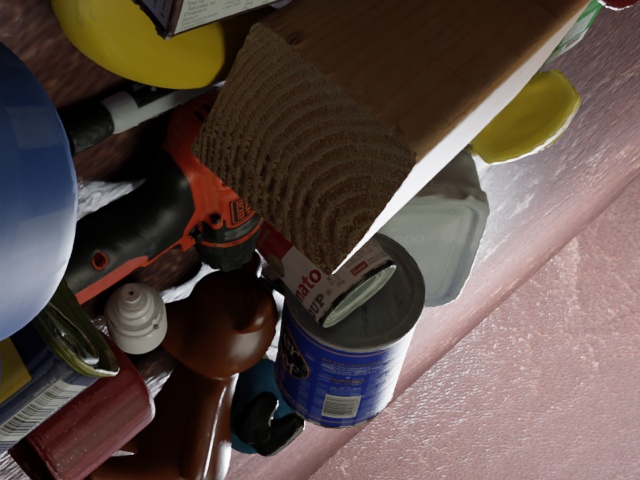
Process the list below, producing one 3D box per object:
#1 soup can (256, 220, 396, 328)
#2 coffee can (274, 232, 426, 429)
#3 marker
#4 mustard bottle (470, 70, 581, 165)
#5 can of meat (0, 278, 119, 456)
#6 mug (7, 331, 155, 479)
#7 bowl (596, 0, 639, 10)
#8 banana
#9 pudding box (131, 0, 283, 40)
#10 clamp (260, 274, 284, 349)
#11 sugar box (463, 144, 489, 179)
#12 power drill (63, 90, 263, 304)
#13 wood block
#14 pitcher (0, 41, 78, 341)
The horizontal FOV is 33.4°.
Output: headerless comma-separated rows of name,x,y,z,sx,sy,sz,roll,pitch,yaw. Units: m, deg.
soup can,-0.005,0.001,0.732,0.068,0.102,0.068,-38,166,-11
coffee can,0.019,0.071,0.823,0.102,0.103,0.140,-34,156,-24
marker,-0.074,-0.069,0.500,0.120,0.020,0.020,-31,164,-32
mustard bottle,0.191,-0.110,0.973,0.096,0.058,0.191,-39,175,15
can of meat,-0.154,0.043,0.472,0.084,0.102,0.057,-38,166,2
mug,-0.164,0.099,0.679,0.081,0.093,0.117,-38,131,-27
bowl,0.155,-0.203,0.539,0.161,0.055,0.162,-36,141,-36
banana,-0.060,-0.092,0.425,0.069,0.037,0.197,-41,167,5
pudding box,-0.011,-0.122,0.330,0.089,0.039,0.114,-26,157,-35
clamp,-0.032,0.053,0.967,0.120,0.039,0.172,-22,152,-36
sugar box,0.086,-0.014,0.977,0.176,0.048,0.093,-54,163,12
power drill,-0.109,0.013,0.593,0.187,0.057,0.184,-39,163,-16
wood block,0.044,-0.086,0.528,0.205,0.091,0.090,-42,171,-44
pitcher,-0.178,0.009,0.251,0.149,0.145,0.242,-5,-173,27
